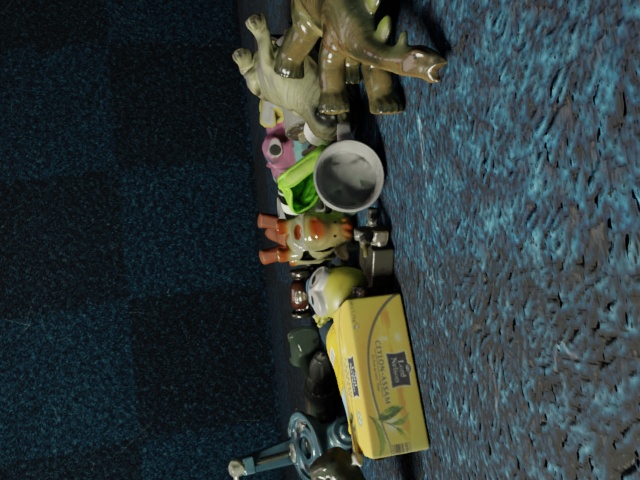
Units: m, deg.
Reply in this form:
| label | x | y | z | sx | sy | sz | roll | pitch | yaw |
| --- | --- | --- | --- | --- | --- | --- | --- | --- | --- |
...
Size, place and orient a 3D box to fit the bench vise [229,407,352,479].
| label | x | y | z | sx | sy | sz | roll | pitch | yaw |
| --- | --- | --- | --- | --- | --- | --- | --- | --- | --- |
| bench vise | -0.047 | 0.362 | 0.920 | 0.223 | 0.240 | 0.129 | -36 | 64 | 57 |

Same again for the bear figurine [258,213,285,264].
| label | x | y | z | sx | sy | sz | roll | pitch | yaw |
| --- | --- | --- | --- | --- | --- | --- | --- | --- | --- |
| bear figurine | -0.092 | -0.016 | 1.258 | 0.196 | 0.132 | 0.120 | -153 | 61 | -71 |

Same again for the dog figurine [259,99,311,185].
| label | x | y | z | sx | sy | sz | roll | pitch | yaw |
| --- | --- | --- | --- | --- | --- | --- | --- | --- | --- |
| dog figurine | -0.063 | -0.194 | 1.055 | 0.219 | 0.108 | 0.191 | 146 | 117 | -82 |

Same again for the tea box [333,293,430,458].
| label | x | y | z | sx | sy | sz | roll | pitch | yaw |
| --- | --- | --- | --- | --- | --- | --- | --- | --- | --- |
| tea box | 0.065 | 0.155 | 0.619 | 0.098 | 0.068 | 0.169 | 111 | 152 | -70 |

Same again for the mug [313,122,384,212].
| label | x | y | z | sx | sy | sz | roll | pitch | yaw |
| --- | --- | --- | --- | --- | --- | --- | --- | --- | --- |
| mug | 0.030 | -0.084 | 0.660 | 0.107 | 0.081 | 0.109 | 107 | 152 | -87 |

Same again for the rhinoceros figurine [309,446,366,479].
| label | x | y | z | sx | sy | sz | roll | pitch | yaw |
| --- | --- | --- | --- | --- | --- | --- | --- | --- | --- |
| rhinoceros figurine | 0.053 | 0.318 | 0.589 | 0.190 | 0.073 | 0.112 | 57 | 166 | 6 |

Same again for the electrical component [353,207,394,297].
| label | x | y | z | sx | sy | sz | roll | pitch | yaw |
| --- | --- | --- | --- | --- | --- | --- | --- | --- | --- |
| electrical component | 0.060 | 0.022 | 0.641 | 0.078 | 0.045 | 0.102 | -112 | 19 | -55 |

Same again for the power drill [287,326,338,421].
| label | x | y | z | sx | sy | sz | roll | pitch | yaw |
| --- | --- | --- | --- | --- | --- | --- | --- | --- | --- |
| power drill | -0.010 | 0.268 | 1.114 | 0.207 | 0.086 | 0.231 | -126 | 29 | -57 |

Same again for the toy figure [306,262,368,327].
| label | x | y | z | sx | sy | sz | roll | pitch | yaw |
| --- | --- | --- | --- | --- | --- | --- | --- | --- | --- |
| toy figure | 0.025 | 0.072 | 0.774 | 0.180 | 0.089 | 0.082 | 96 | 154 | -83 |

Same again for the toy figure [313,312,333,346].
| label | x | y | z | sx | sy | sz | roll | pitch | yaw |
| --- | --- | --- | --- | --- | --- | --- | --- | --- | --- |
| toy figure | 0.020 | 0.133 | 0.893 | 0.057 | 0.064 | 0.154 | 46 | -174 | -16 |

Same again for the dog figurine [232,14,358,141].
| label | x | y | z | sx | sy | sz | roll | pitch | yaw |
| --- | --- | --- | --- | --- | --- | --- | --- | --- | --- |
| dog figurine | -0.031 | -0.200 | 0.754 | 0.190 | 0.121 | 0.172 | 65 | 168 | 9 |

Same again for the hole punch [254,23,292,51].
| label | x | y | z | sx | sy | sz | roll | pitch | yaw |
| --- | --- | --- | --- | --- | --- | --- | --- | --- | --- |
| hole punch | -0.058 | -0.350 | 1.044 | 0.116 | 0.092 | 0.142 | 39 | 140 | 32 |

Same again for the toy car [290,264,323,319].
| label | x | y | z | sx | sy | sz | roll | pitch | yaw |
| --- | --- | --- | --- | --- | --- | --- | --- | --- | --- |
| toy car | -0.018 | 0.089 | 1.019 | 0.202 | 0.053 | 0.089 | -19 | -75 | -79 |

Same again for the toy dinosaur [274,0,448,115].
| label | x | y | z | sx | sy | sz | roll | pitch | yaw |
| --- | --- | --- | --- | --- | --- | --- | --- | --- | --- |
| toy dinosaur | 0.015 | -0.271 | 0.593 | 0.472 | 0.105 | 0.198 | -124 | 36 | -51 |

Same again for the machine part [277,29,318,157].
| label | x | y | z | sx | sy | sz | roll | pitch | yaw |
| --- | --- | --- | --- | --- | --- | --- | --- | --- | --- |
| machine part | -0.031 | -0.258 | 0.910 | 0.079 | 0.079 | 0.243 | 115 | 148 | -71 |

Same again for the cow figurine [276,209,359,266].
| label | x | y | z | sx | sy | sz | roll | pitch | yaw |
| --- | --- | --- | --- | --- | --- | --- | --- | --- | --- |
| cow figurine | -0.002 | -0.002 | 0.825 | 0.195 | 0.127 | 0.085 | 54 | -151 | -81 |
